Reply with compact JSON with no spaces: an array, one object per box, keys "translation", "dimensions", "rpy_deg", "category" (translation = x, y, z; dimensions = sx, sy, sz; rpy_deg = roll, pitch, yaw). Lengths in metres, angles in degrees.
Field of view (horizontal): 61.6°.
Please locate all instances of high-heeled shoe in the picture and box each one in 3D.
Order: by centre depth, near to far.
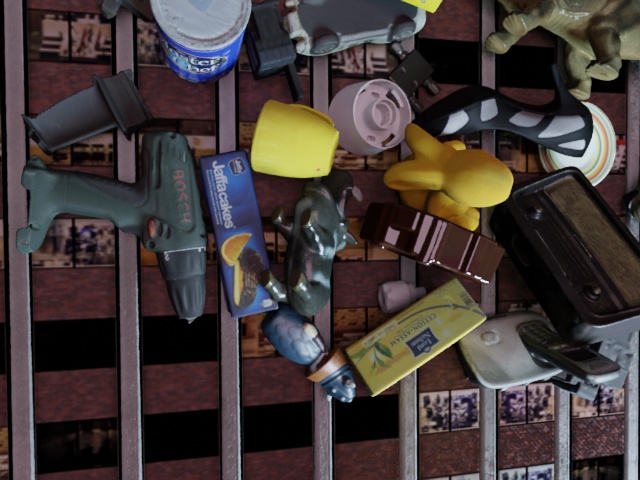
[{"translation":[0.250,-0.145,0.747],"dimensions":[0.249,0.086,0.145],"rpy_deg":[-20,114,8],"category":"high-heeled shoe"}]

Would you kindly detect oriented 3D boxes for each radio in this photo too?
[{"translation":[0.333,0.018,0.708],"dimensions":[0.131,0.073,0.230],"rpy_deg":[-16,56,-10],"category":"radio"}]

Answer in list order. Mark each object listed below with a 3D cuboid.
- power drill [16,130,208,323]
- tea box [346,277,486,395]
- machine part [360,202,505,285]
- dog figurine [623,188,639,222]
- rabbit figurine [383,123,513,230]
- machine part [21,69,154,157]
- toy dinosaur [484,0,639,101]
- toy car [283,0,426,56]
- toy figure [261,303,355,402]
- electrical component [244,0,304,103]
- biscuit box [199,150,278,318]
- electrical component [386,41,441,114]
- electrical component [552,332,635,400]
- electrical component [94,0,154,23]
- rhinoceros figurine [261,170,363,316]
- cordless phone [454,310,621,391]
[{"translation":[-0.237,-0.017,0.633],"dimensions":[0.207,0.086,0.232],"rpy_deg":[2,89,-9],"category":"power drill"},{"translation":[0.119,0.128,0.695],"dimensions":[0.170,0.098,0.068],"rpy_deg":[-34,73,-6],"category":"tea box"},{"translation":[0.136,0.005,0.675],"dimensions":[0.179,0.179,0.056],"rpy_deg":[20,90,-13],"category":"machine part"},{"translation":[0.573,-0.093,0.818],"dimensions":[0.172,0.121,0.190],"rpy_deg":[21,101,-10],"category":"dog figurine"},{"translation":[0.167,-0.084,0.677],"dimensions":[0.162,0.173,0.122],"rpy_deg":[27,90,-16],"category":"rabbit figurine"},{"translation":[-0.277,-0.146,0.642],"dimensions":[0.139,0.039,0.084],"rpy_deg":[-25,102,-13],"category":"machine part"},{"translation":[0.393,-0.310,0.760],"dimensions":[0.471,0.105,0.198],"rpy_deg":[22,83,-17],"category":"toy dinosaur"},{"translation":[0.047,-0.289,0.698],"dimensions":[0.202,0.056,0.073],"rpy_deg":[-17,96,-19],"category":"toy car"},{"translation":[-0.008,0.147,0.697],"dimensions":[0.154,0.064,0.058],"rpy_deg":[45,67,-9],"category":"toy figure"},{"translation":[-0.061,-0.228,0.672],"dimensions":[0.048,0.075,0.119],"rpy_deg":[-17,98,-12],"category":"electrical component"},{"translation":[-0.103,-0.008,0.672],"dimensions":[0.063,0.059,0.202],"rpy_deg":[-12,94,-13],"category":"biscuit box"},{"translation":[0.121,-0.224,0.739],"dimensions":[0.094,0.021,0.063],"rpy_deg":[45,82,-11],"category":"electrical component"},{"translation":[0.376,0.152,0.758],"dimensions":[0.058,0.115,0.134],"rpy_deg":[25,86,-8],"category":"electrical component"},{"translation":[-0.227,-0.310,0.649],"dimensions":[0.078,0.045,0.102],"rpy_deg":[25,88,-41],"category":"electrical component"},{"translation":[-0.001,-0.002,0.663],"dimensions":[0.112,0.073,0.190],"rpy_deg":[29,67,-39],"category":"rhinoceros figurine"},{"translation":[0.276,0.159,0.700],"dimensions":[0.147,0.184,0.088],"rpy_deg":[-9,98,-13],"category":"cordless phone"}]
